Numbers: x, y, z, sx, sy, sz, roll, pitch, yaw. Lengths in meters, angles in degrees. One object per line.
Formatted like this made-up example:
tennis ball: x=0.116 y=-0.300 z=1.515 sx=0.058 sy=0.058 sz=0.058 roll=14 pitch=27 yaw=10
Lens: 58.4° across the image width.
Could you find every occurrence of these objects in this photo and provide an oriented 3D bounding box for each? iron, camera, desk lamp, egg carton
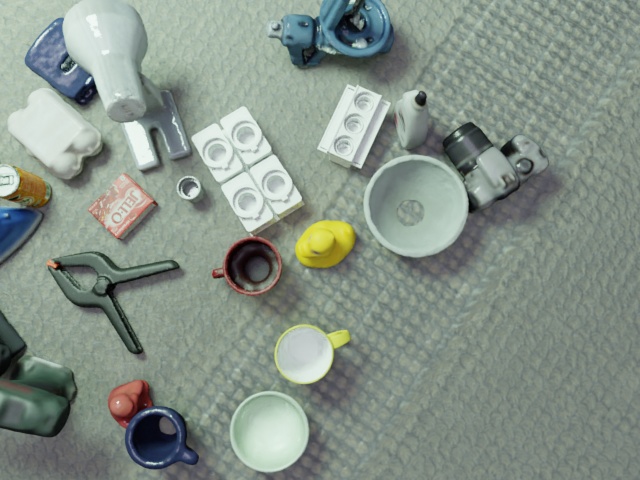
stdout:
iron: x=-0.591 y=-0.001 z=0.906 sx=0.258 sy=0.141 sz=0.118 roll=-25 pitch=84 yaw=-2
camera: x=0.278 y=-0.135 z=0.937 sx=0.143 sy=0.101 sz=0.137 roll=-34 pitch=84 yaw=-3
desk lamp: x=-0.296 y=-0.238 z=0.895 sx=0.118 sy=0.213 sz=0.203 roll=-22 pitch=84 yaw=-2
egg carton: x=-0.444 y=-0.178 z=0.961 sx=0.150 sy=0.069 sz=0.107 roll=40 pitch=85 yaw=4

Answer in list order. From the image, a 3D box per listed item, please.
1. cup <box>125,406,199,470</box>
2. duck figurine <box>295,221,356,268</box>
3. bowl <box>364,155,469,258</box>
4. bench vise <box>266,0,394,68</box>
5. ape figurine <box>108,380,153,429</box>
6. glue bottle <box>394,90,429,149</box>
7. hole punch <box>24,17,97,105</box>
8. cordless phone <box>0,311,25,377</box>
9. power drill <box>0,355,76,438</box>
cup: x=-0.233 y=0.306 z=0.893 sx=0.117 sy=0.095 sz=0.092 roll=29 pitch=85 yaw=4
duck figurine: x=0.009 y=0.003 z=0.930 sx=0.104 sy=0.086 sz=0.077 roll=-23 pitch=84 yaw=-2
bowl: x=0.153 y=-0.051 z=0.941 sx=0.167 sy=0.075 sz=0.167 roll=0 pitch=84 yaw=0
bench vise: x=0.023 y=-0.340 z=0.902 sx=0.207 sy=0.220 sz=0.121 roll=-22 pitch=84 yaw=-2
ape figurine: x=-0.302 y=0.258 z=0.900 sx=0.076 sy=0.092 sz=0.078 roll=26 pitch=84 yaw=3
glue bottle: x=0.149 y=-0.202 z=0.909 sx=0.037 sy=0.173 sz=0.078 roll=-19 pitch=84 yaw=-1
hole punch: x=-0.417 y=-0.301 z=0.964 sx=0.101 sy=0.091 sz=0.109 roll=35 pitch=85 yaw=4
cordless phone: x=-0.555 y=0.152 z=0.866 sx=0.094 sy=0.185 sz=0.147 roll=-45 pitch=85 yaw=-4
power drill: x=-0.466 y=0.224 z=0.846 sx=0.229 sy=0.208 sz=0.076 roll=17 pitch=84 yaw=2
